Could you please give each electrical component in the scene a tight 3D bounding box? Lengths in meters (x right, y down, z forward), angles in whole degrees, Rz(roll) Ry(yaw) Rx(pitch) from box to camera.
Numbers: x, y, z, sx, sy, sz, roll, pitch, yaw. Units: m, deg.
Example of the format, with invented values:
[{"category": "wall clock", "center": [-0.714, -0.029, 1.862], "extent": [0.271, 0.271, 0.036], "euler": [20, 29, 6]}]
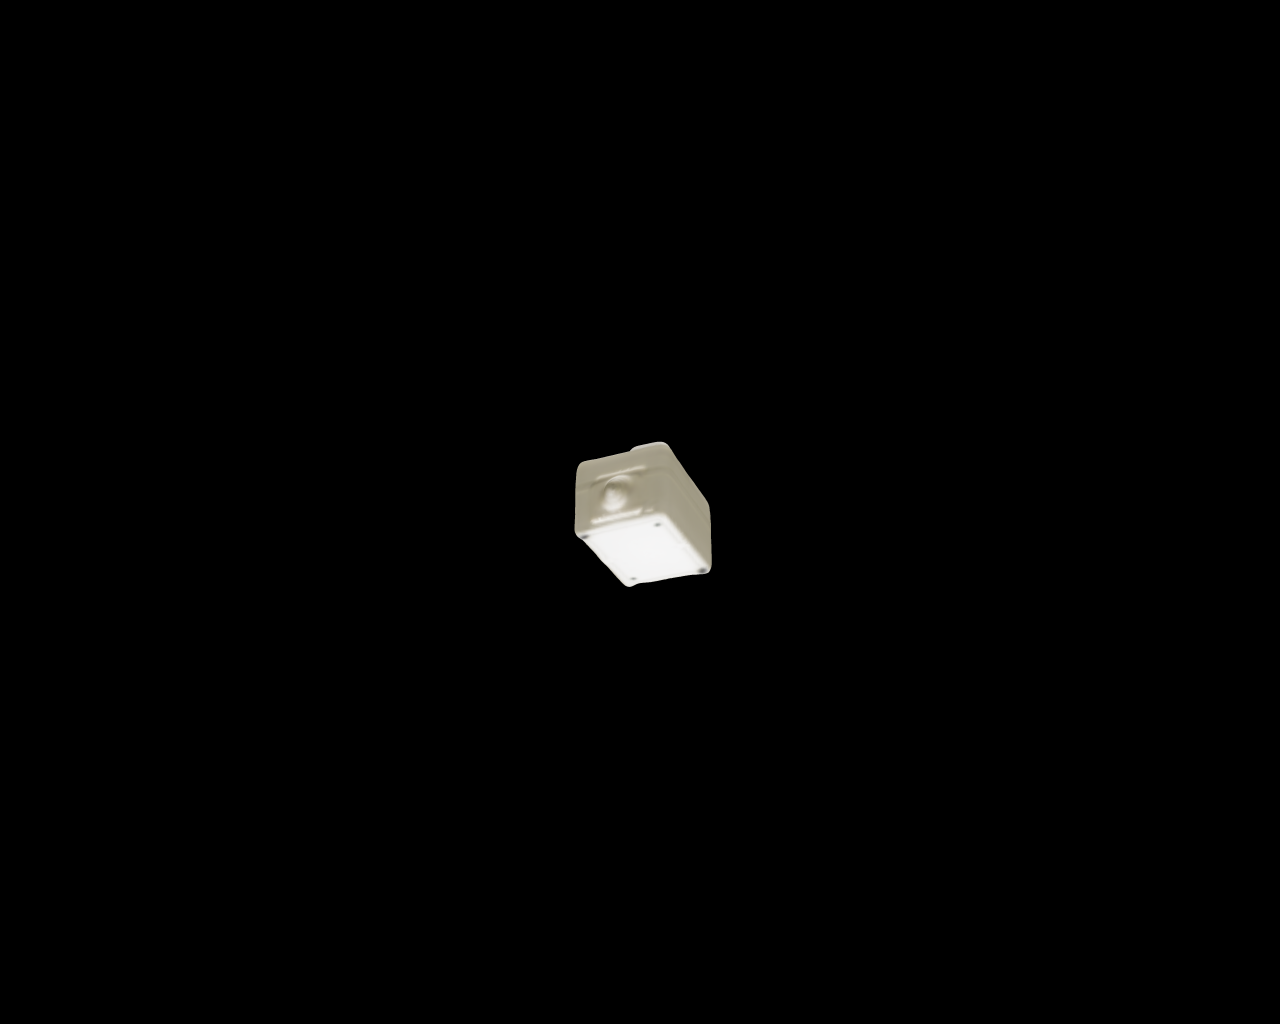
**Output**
[{"category": "electrical component", "center": [0.001, -0.003, 0.650], "extent": [0.062, 0.061, 0.096], "euler": [-12, -33, 19]}]
